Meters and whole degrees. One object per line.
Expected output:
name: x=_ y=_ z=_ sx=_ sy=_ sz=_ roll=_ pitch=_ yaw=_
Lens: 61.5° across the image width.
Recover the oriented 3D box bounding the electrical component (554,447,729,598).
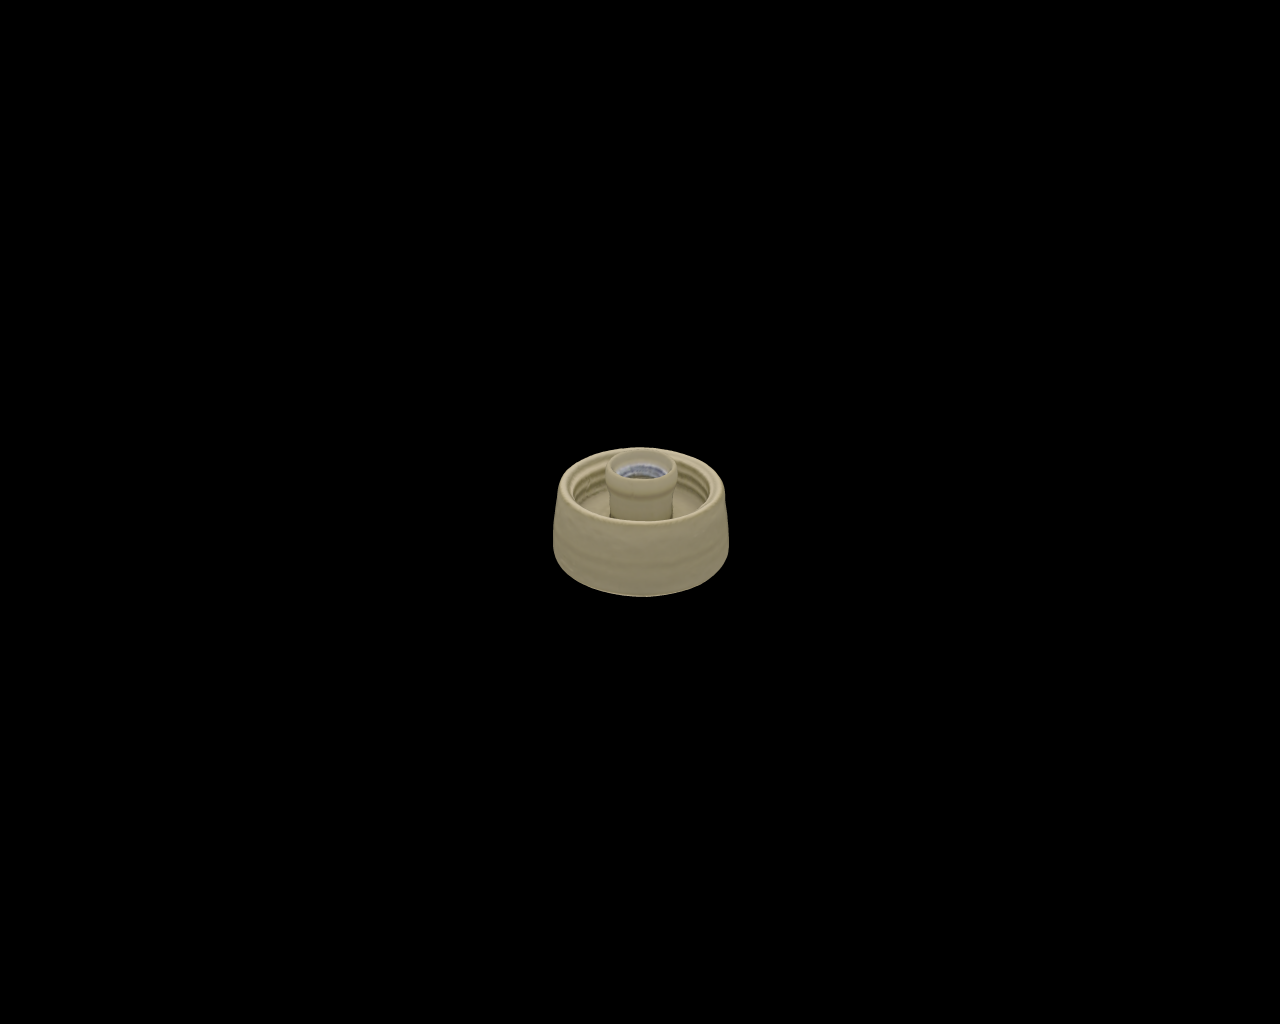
electrical component: x=0.001 y=-0.003 z=0.650 sx=0.108 sy=0.060 sz=0.108 roll=0 pitch=29 yaw=0
